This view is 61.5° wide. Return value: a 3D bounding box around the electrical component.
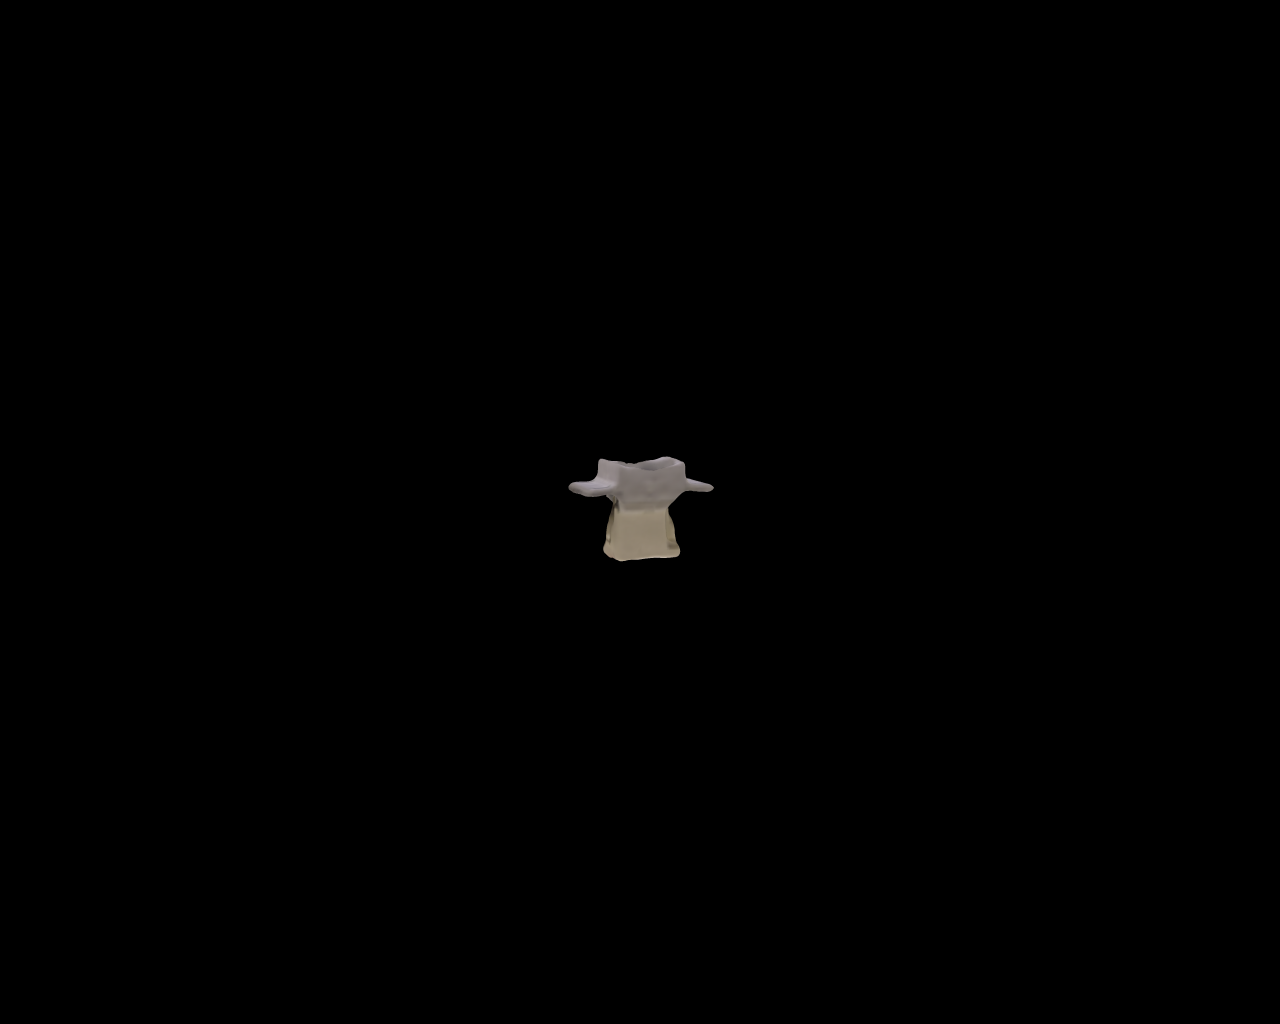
[{"bbox_3d":[0.001,-0.003,0.650,0.081,0.063,0.042,-2,8,-18],"label":"electrical component"}]
